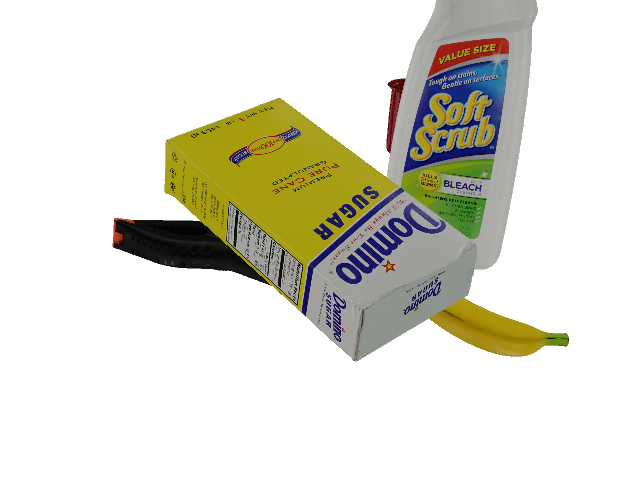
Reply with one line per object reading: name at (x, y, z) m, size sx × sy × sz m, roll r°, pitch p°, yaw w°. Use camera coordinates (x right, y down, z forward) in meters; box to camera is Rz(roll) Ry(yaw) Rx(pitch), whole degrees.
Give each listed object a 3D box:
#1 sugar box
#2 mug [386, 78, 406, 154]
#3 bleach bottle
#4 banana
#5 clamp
sugar box at (-0.003, -0.014, 0.620) m, size 0.093 × 0.048 × 0.176 m, roll -27°, pitch 49°, yaw -34°
mug at (0.129, -0.140, 1.246) m, size 0.117 × 0.081 × 0.093 m, roll -15°, pitch 28°, yaw -42°
bleach bottle at (0.099, -0.106, 0.780) m, size 0.103 × 0.251 × 0.068 m, roll 9°, pitch 26°, yaw 13°
banana at (0.139, 0.070, 1.026) m, size 0.069 × 0.037 × 0.198 m, roll 1°, pitch 19°, yaw -44°
clamp at (-0.081, 0.009, 0.924) m, size 0.210 × 0.036 × 0.164 m, roll 6°, pitch 12°, yaw 2°
